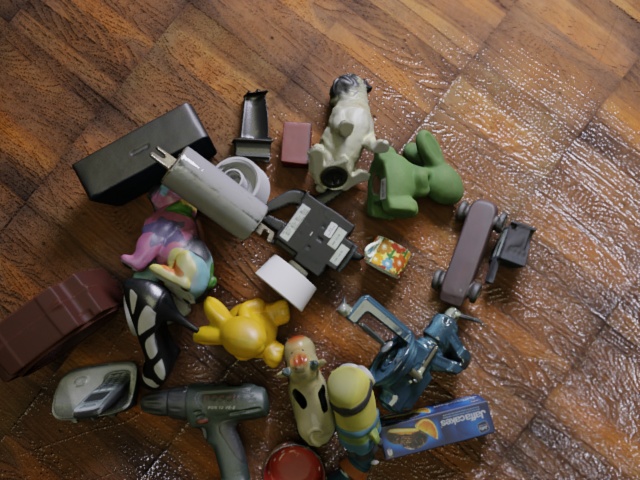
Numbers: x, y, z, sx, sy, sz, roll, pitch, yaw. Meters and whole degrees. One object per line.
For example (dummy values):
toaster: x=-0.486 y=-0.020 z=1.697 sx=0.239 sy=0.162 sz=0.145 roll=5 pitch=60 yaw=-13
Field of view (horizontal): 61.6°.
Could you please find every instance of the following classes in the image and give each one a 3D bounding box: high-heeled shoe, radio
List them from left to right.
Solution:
high-heeled shoe: x=-0.304 y=0.167 z=0.917 sx=0.145 sy=0.086 sz=0.248 roll=34 pitch=123 yaw=-10
radio: x=-0.303 y=-0.146 z=0.962 sx=0.230 sy=0.131 sz=0.073 roll=-28 pitch=87 yaw=-1

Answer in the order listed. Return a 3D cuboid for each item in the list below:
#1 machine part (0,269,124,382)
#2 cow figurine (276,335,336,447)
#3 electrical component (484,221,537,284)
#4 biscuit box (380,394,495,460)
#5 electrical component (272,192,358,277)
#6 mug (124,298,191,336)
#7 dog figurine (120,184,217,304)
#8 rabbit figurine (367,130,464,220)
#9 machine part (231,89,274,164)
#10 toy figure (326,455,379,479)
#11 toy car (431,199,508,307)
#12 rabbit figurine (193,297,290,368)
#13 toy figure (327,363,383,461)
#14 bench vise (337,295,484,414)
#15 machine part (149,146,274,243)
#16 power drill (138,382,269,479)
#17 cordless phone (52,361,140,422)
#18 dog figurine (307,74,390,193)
machine part: x=-0.444 y=0.141 z=0.912 sx=0.201 sy=0.201 sz=0.087 roll=-37 pitch=90 yaw=-2
cow figurine: x=-0.023 y=0.263 z=0.941 sx=0.085 sy=0.127 sz=0.194 roll=-13 pitch=89 yaw=-3
electrical component: x=0.343 y=0.028 z=0.975 sx=0.048 sy=0.075 sz=0.119 roll=19 pitch=82 yaw=3
biscuit box: x=0.205 y=0.334 z=0.968 sx=0.203 sy=0.059 sz=0.062 roll=-14 pitch=87 yaw=0
electrical component: x=-0.002 y=-0.003 z=0.953 sx=0.134 sy=0.058 sz=0.115 roll=38 pitch=95 yaw=0
mug: x=-0.295 y=0.110 z=0.980 sx=0.107 sy=0.081 sz=0.109 roll=-11 pitch=78 yaw=-9
dog figurine: x=-0.236 y=-0.017 z=0.939 sx=0.192 sy=0.108 sz=0.219 roll=18 pitch=66 yaw=15
rabbit figurine: x=0.178 y=-0.110 z=0.983 sx=0.170 sy=0.121 sz=0.159 roll=0 pitch=80 yaw=-18
machine part: x=-0.125 y=-0.215 z=1.012 sx=0.084 sy=0.039 sz=0.138 roll=5 pitch=89 yaw=6
toy figure: x=0.046 y=0.428 z=0.967 sx=0.064 sy=0.058 sz=0.154 roll=40 pitch=83 yaw=-4
toy car: x=0.273 y=0.023 z=0.983 sx=0.089 sy=0.053 sz=0.202 roll=18 pitch=88 yaw=24
rabbit figurine: x=-0.130 y=0.151 z=0.925 sx=0.162 sy=0.173 sz=0.121 roll=20 pitch=91 yaw=-3
toy figure: x=0.060 y=0.292 z=0.902 sx=0.082 sy=0.089 sz=0.180 roll=-5 pitch=110 yaw=7
bench vise: x=0.142 y=0.173 z=0.948 sx=0.240 sy=0.129 sz=0.223 roll=40 pitch=90 yaw=-5
machine part: x=-0.174 y=-0.076 z=0.896 sx=0.243 sy=0.079 sz=0.079 roll=36 pitch=88 yaw=-16
power drill: x=-0.198 y=0.358 z=0.960 sx=0.232 sy=0.086 sz=0.207 roll=-10 pitch=74 yaw=-4
cordless phone: x=-0.398 y=0.275 z=0.915 sx=0.147 sy=0.184 sz=0.088 roll=-8 pitch=92 yaw=0
dog figurine: x=0.035 y=-0.196 z=0.981 sx=0.121 sy=0.191 sz=0.172 roll=34 pitch=121 yaw=-31
